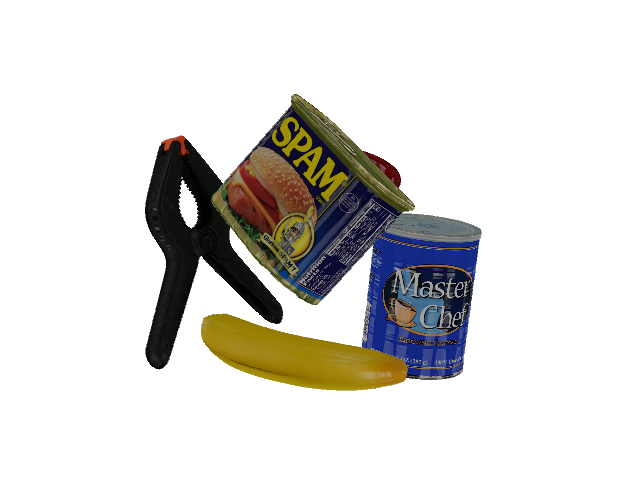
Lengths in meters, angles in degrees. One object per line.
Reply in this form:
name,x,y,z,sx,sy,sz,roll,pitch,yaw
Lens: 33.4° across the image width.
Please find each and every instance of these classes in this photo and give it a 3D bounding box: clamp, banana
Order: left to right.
clamp,-0.109,0.005,1.017,0.036,0.210,0.164,-8,0,44
banana,-0.029,0.083,0.828,0.198,0.037,0.069,14,26,38

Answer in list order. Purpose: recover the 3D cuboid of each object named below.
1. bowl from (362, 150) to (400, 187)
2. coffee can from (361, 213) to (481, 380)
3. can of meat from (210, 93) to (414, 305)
bowl,0.008,-0.054,1.213,0.162,0.055,0.162,5,27,-3
coffee can,0.096,0.052,1.034,0.103,0.140,0.103,6,11,-1
can of meat,-0.008,-0.024,0.640,0.057,0.084,0.102,29,16,-51
